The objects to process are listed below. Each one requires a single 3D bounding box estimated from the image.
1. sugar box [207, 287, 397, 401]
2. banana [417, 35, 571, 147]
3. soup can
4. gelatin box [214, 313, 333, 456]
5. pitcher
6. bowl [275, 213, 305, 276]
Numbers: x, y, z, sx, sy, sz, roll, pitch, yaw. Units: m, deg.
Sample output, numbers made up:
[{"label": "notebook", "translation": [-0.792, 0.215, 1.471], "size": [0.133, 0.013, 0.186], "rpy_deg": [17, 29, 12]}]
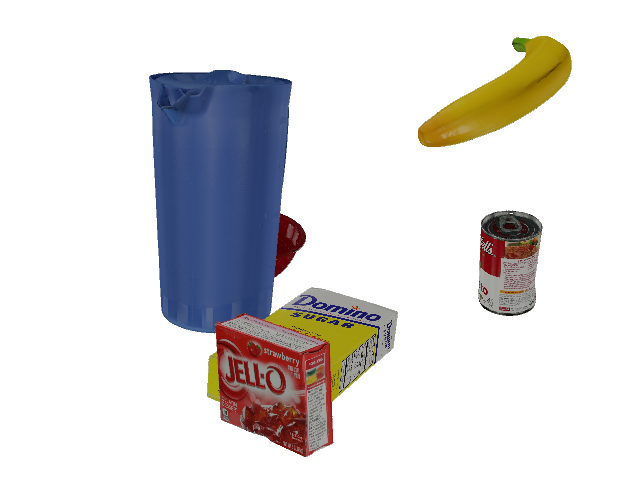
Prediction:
[{"label": "sugar box", "translation": [-0.011, 0.095, 0.920], "size": [0.093, 0.048, 0.176], "rpy_deg": [15, 26, 24]}, {"label": "banana", "translation": [0.146, -0.116, 0.816], "size": [0.070, 0.037, 0.197], "rpy_deg": [-11, 20, 40]}, {"label": "soup can", "translation": [0.216, 0.026, 1.217], "size": [0.068, 0.102, 0.068], "rpy_deg": [-2, 29, 1]}, {"label": "gelatin box", "translation": [-0.033, 0.095, 0.717], "size": [0.089, 0.073, 0.030], "rpy_deg": [14, 23, 43]}, {"label": "pitcher", "translation": [-0.092, -0.042, 1.031], "size": [0.149, 0.243, 0.145], "rpy_deg": [-1, 14, -15]}, {"label": "bowl", "translation": [-0.100, 0.014, 1.317], "size": [0.162, 0.055, 0.162], "rpy_deg": [4, 25, -2]}]
